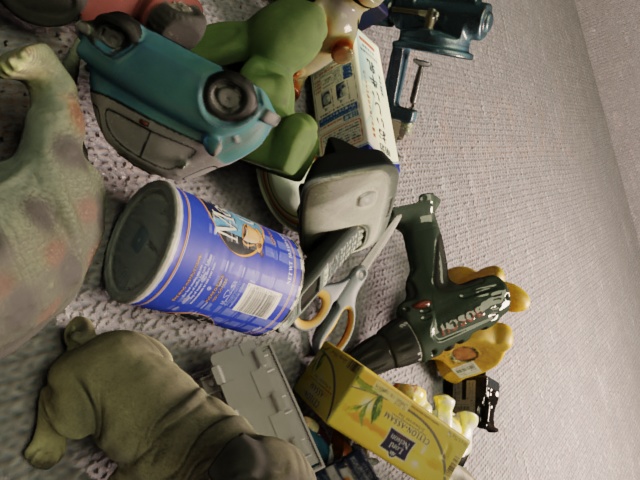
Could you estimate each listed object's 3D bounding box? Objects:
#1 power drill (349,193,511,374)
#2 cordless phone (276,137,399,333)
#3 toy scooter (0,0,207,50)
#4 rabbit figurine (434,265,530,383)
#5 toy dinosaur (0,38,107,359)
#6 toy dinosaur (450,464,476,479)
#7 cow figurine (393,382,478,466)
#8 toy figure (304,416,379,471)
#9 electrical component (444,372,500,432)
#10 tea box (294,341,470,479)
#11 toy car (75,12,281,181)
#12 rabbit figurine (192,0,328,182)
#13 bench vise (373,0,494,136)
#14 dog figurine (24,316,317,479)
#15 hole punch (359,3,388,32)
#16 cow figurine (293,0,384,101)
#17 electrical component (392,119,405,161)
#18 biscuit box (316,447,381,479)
[{"bbox_3d":[0.116,0.050,0.691,0.232,0.086,0.207,-14,68,-11],"label":"power drill"},{"bbox_3d":[-0.001,-0.002,0.551,0.184,0.089,0.146,-53,162,-31],"label":"cordless phone"},{"bbox_3d":[-0.193,-0.236,0.465,0.184,0.075,0.135,2,58,-39],"label":"toy scooter"},{"bbox_3d":[0.215,0.098,0.797,0.122,0.162,0.173,38,33,-21],"label":"rabbit figurine"},{"bbox_3d":[-0.213,0.002,0.343,0.405,0.131,0.191,-63,141,-51],"label":"toy dinosaur"},{"bbox_3d":[0.239,0.443,0.721,0.198,0.105,0.470,-39,111,-47],"label":"toy dinosaur"},{"bbox_3d":[0.141,0.251,0.710,0.167,0.068,0.098,37,59,-35],"label":"cow figurine"},{"bbox_3d":[-0.003,0.216,0.544,0.154,0.064,0.058,33,32,-30],"label":"toy figure"},{"bbox_3d":[0.230,0.226,0.811,0.047,0.075,0.119,33,60,-40],"label":"electrical component"},{"bbox_3d":[0.066,0.189,0.579,0.169,0.098,0.068,37,81,-20],"label":"tea box"},{"bbox_3d":[-0.118,-0.100,0.423,0.161,0.109,0.103,23,97,-16],"label":"toy car"},{"bbox_3d":[-0.057,-0.161,0.545,0.121,0.159,0.170,10,100,-79],"label":"rabbit figurine"},{"bbox_3d":[0.131,-0.282,0.806,0.129,0.224,0.240,-40,142,-64],"label":"bench vise"},{"bbox_3d":[-0.100,0.124,0.371,0.172,0.191,0.121,58,42,-17],"label":"dog figurine"},{"bbox_3d":[0.018,-0.315,0.698,0.116,0.142,0.092,-33,108,-61],"label":"hole punch"},{"bbox_3d":[0.012,-0.260,0.617,0.085,0.195,0.127,30,56,-30],"label":"cow figurine"},{"bbox_3d":[0.085,-0.157,0.791,0.102,0.045,0.078,-2,109,-47],"label":"electrical component"},{"bbox_3d":[0.052,0.304,0.538,0.059,0.063,0.202,-26,119,-12],"label":"biscuit box"}]
